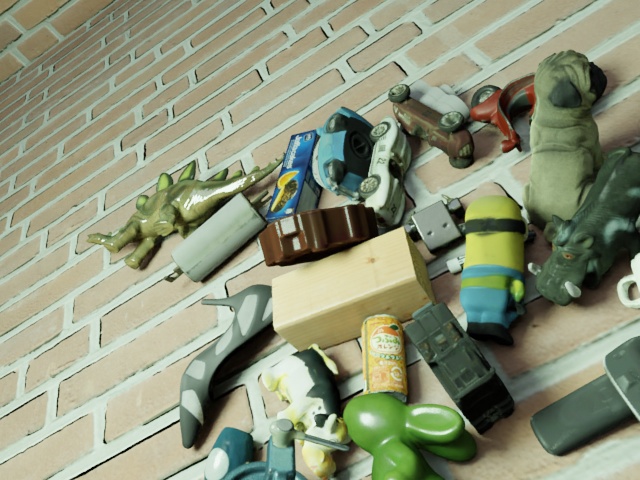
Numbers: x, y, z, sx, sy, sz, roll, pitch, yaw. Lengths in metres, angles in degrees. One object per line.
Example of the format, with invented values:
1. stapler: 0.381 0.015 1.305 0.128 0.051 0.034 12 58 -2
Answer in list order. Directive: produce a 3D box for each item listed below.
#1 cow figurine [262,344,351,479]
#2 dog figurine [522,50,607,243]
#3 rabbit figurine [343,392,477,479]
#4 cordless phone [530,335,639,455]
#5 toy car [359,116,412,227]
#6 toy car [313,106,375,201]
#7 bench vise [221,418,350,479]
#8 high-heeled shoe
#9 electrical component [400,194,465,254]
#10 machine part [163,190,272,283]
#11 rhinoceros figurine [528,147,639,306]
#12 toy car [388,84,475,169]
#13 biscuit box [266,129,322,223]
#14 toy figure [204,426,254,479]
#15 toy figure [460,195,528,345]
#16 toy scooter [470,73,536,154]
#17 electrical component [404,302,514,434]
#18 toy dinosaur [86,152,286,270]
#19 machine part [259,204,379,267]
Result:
1. cow figurine: -0.003 0.214 0.689 0.098 0.068 0.167 -34 45 -2
2. dog figurine: 0.294 -0.111 0.660 0.121 0.190 0.172 -5 56 31
3. rabbit figurine: 0.086 0.232 0.573 0.159 0.121 0.170 -26 48 6
4. cordless phone: 0.307 0.180 0.515 0.184 0.088 0.147 -39 45 18
5. toy car: 0.110 -0.113 0.866 0.056 0.073 0.202 -9 52 32
6. toy car: 0.037 -0.136 0.926 0.103 0.109 0.161 -22 54 50
7. bench vise: -0.054 0.301 0.558 0.129 0.240 0.224 10 22 -4
8. high-heeled shoe: -0.124 0.186 0.809 0.145 0.086 0.248 5 73 2
9. electrical component: 0.171 -0.024 0.780 0.102 0.045 0.078 -34 72 10
10. machine part: -0.182 -0.004 0.971 0.243 0.079 0.079 -42 44 -1
11. rhinoceros figurine: 0.318 -0.010 0.612 0.073 0.112 0.190 42 108 49
12. toy car: 0.172 -0.185 0.870 0.053 0.089 0.202 -39 45 -4
13. biscuit box: -0.035 -0.105 0.966 0.063 0.059 0.203 -7 52 29
14. toy figure: -0.130 0.324 0.692 0.064 0.058 0.154 -29 39 53
15. toy figure: 0.214 0.033 0.659 0.082 0.089 0.180 6 71 17
16. toy scooter: 0.315 -0.192 0.794 0.184 0.075 0.135 -13 50 29
17. electrical component: 0.154 0.136 0.610 0.058 0.114 0.134 -34 46 3
18. toy dinosaur: -0.270 -0.067 1.064 0.472 0.104 0.199 -13 46 19
19. machine part: -0.002 -0.002 0.786 0.179 0.179 0.056 -17 82 22
